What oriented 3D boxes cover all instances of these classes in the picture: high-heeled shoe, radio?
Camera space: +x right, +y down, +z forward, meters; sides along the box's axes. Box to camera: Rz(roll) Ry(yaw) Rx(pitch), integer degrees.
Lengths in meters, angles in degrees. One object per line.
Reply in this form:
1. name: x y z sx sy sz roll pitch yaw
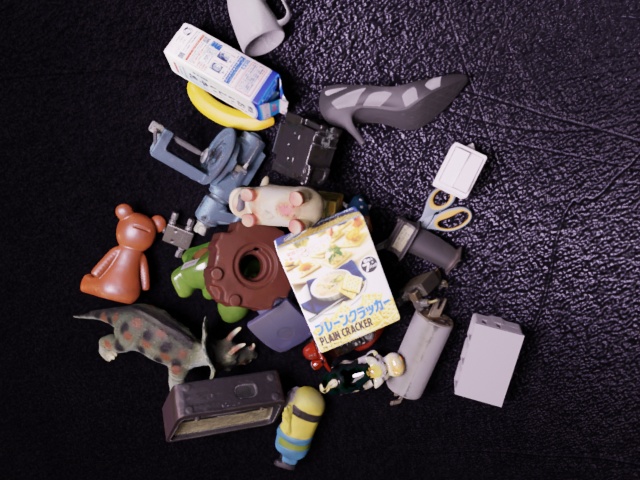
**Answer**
1. high-heeled shoe: 0.124 -0.263 0.959 0.249 0.086 0.145 -28 65 0
2. radio: -0.188 0.329 1.071 0.131 0.229 0.073 -61 40 46

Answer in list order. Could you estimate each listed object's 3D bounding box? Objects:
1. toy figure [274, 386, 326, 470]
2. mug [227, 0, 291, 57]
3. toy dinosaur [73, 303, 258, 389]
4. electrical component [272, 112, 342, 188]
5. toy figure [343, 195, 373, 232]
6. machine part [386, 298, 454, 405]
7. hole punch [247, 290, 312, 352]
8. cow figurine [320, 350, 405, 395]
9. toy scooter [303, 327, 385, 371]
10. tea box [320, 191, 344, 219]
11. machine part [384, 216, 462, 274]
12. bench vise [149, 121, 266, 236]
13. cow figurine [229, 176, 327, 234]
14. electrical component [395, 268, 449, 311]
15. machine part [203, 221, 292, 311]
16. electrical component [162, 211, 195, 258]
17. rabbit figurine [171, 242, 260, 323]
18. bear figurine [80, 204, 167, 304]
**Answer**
1. toy figure: -0.044 0.394 1.135 0.089 0.082 0.180 9 99 -9
2. mug: -0.112 -0.402 0.957 0.109 0.081 0.107 -29 86 22
3. toy dinosaur: -0.335 0.198 1.109 0.405 0.131 0.192 25 119 1
4. electrical component: -0.033 -0.166 0.977 0.134 0.058 0.114 31 109 46
5. toy figure: 0.070 -0.007 1.024 0.058 0.064 0.154 22 114 44
6. machine part: 0.192 0.218 1.041 0.079 0.079 0.243 20 107 7
7. hole punch: -0.071 0.165 1.083 0.142 0.092 0.115 -35 97 14
8. cow figurine: 0.078 0.256 1.036 0.167 0.098 0.068 -30 72 40
9. toy scooter: 0.040 0.198 1.039 0.184 0.135 0.075 -28 94 16
10. tea box: -0.002 -0.003 1.019 0.068 0.098 0.169 7 103 9
11. machine part: 0.194 0.014 0.999 0.139 0.039 0.084 23 109 1
12. bench vise: -0.219 -0.130 1.003 0.240 0.129 0.223 30 103 -32
13. cow figurine: -0.079 -0.064 0.936 0.195 0.127 0.085 7 104 32
14. electrical component: 0.193 0.094 1.004 0.078 0.102 0.045 -32 94 44
15. machine part: -0.127 0.048 1.001 0.179 0.056 0.179 3 83 -27
16. electrical component: -0.295 -0.010 1.116 0.063 0.021 0.094 21 109 -8
17. rabbit figurine: -0.189 0.086 1.093 0.159 0.121 0.170 -24 116 10
18. bear figurine: -0.408 0.030 1.122 0.132 0.120 0.195 -2 74 54
